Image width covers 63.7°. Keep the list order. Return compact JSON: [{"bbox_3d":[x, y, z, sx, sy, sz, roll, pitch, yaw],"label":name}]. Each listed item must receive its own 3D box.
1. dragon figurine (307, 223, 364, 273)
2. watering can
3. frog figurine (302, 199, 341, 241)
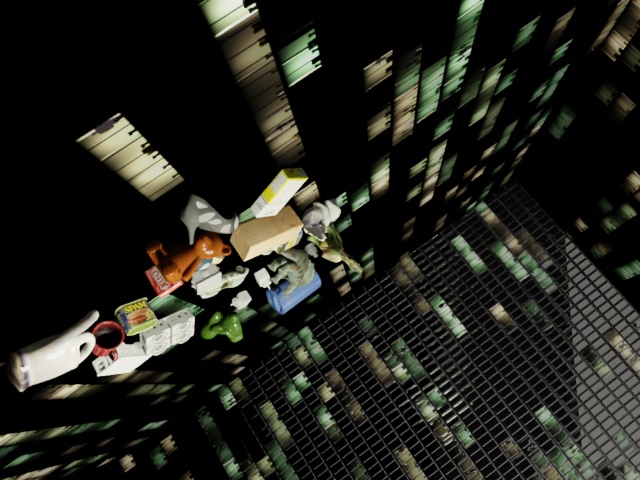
[{"bbox_3d":[0.084,0.050,2.097,0.121,0.246,0.408,-45,159,13],"label":"dragon figurine"},{"bbox_3d":[-0.718,0.299,1.391,0.226,0.105,0.340,-20,157,-41],"label":"watering can"},{"bbox_3d":[0.006,-0.092,1.833,0.134,0.123,0.163,69,35,-52],"label":"frog figurine"}]
